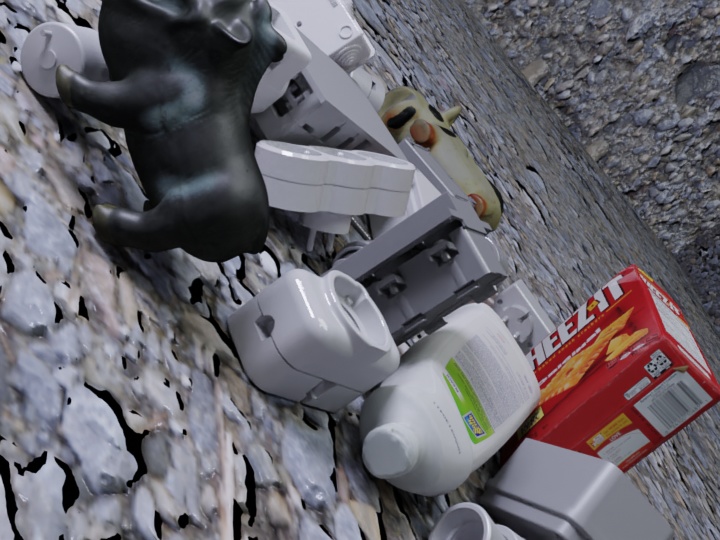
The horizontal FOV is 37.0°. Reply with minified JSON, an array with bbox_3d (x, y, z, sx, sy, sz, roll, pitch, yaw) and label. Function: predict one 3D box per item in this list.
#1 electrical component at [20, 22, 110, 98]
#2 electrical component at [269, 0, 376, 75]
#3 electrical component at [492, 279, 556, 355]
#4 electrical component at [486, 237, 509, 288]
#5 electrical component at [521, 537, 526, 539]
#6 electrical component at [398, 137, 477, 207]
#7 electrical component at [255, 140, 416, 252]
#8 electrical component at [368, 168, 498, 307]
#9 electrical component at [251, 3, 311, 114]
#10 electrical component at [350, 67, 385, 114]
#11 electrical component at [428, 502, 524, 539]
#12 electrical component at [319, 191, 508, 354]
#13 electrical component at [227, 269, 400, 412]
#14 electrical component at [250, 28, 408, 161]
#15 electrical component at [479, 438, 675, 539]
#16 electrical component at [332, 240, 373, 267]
[{"bbox_3d":[-0.156,-0.116,0.604,0.040,0.040,0.078,55,18,5],"label":"electrical component"},{"bbox_3d":[-0.048,-0.209,0.955,0.099,0.100,0.048,59,6,17],"label":"electrical component"},{"bbox_3d":[0.152,0.052,1.057,0.065,0.047,0.077,55,18,5],"label":"electrical component"},{"bbox_3d":[0.117,-0.005,1.066,0.055,0.055,0.047,60,15,19],"label":"electrical component"},{"bbox_3d":[0.111,0.197,0.697,0.078,0.040,0.040,48,19,-16],"label":"electrical component"},{"bbox_3d":[0.054,-0.080,1.043,0.096,0.061,0.062,52,16,19],"label":"electrical component"},{"bbox_3d":[-0.022,-0.048,0.776,0.138,0.073,0.052,0,18,-44],"label":"electrical component"},{"bbox_3d":[0.062,-0.020,0.948,0.109,0.056,0.108,44,20,-29],"label":"electrical component"},{"bbox_3d":[-0.086,-0.142,0.749,0.050,0.089,0.056,61,19,21],"label":"electrical component"},{"bbox_3d":[-0.011,-0.174,1.055,0.047,0.055,0.055,32,27,-41],"label":"electrical component"},{"bbox_3d":[0.074,0.171,0.645,0.055,0.045,0.045,41,22,-35],"label":"electrical component"},{"bbox_3d":[0.029,0.011,0.703,0.063,0.121,0.079,62,19,17],"label":"electrical component"},{"bbox_3d":[-0.022,0.040,0.623,0.095,0.059,0.053,28,31,-54],"label":"electrical component"},{"bbox_3d":[-0.037,-0.126,0.863,0.105,0.060,0.186,59,13,22],"label":"electrical component"},{"bbox_3d":[0.142,0.166,0.725,0.078,0.057,0.113,48,-17,-17],"label":"electrical component"},{"bbox_3d":[0.000,0.000,0.778,0.043,0.043,0.062,57,19,11],"label":"electrical component"}]
